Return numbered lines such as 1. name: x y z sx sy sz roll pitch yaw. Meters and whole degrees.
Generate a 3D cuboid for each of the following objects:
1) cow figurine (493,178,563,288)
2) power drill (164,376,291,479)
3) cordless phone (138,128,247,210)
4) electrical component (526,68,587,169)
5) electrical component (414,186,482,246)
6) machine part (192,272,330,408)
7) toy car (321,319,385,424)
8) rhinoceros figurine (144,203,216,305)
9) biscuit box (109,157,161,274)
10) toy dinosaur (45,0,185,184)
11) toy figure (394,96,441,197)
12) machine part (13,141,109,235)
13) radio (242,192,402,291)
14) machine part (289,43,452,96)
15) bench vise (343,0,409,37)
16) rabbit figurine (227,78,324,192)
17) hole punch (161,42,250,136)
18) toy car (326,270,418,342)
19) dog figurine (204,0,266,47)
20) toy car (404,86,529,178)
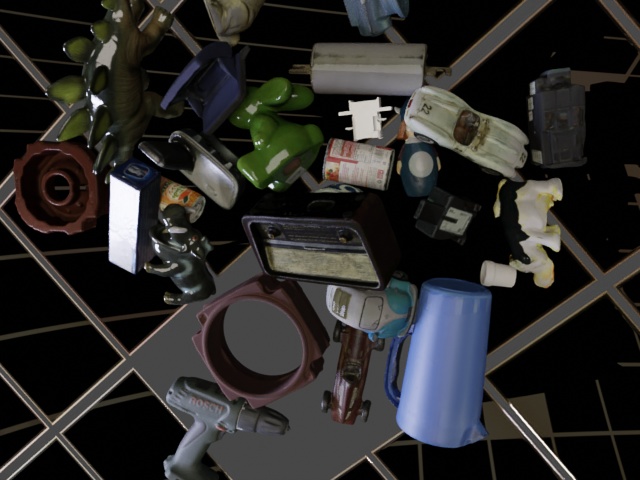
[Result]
1. cow figurine: 0.314 -0.011 0.816 0.098 0.068 0.167 2 98 17
2. power drill: -0.190 0.366 0.988 0.232 0.086 0.207 25 109 7
3. cordless phone: -0.193 -0.112 0.838 0.146 0.184 0.088 42 101 1
4. electrical component: 0.331 -0.170 0.756 0.058 0.115 0.134 -6 102 10
5. electrical component: 0.181 -0.039 0.815 0.119 0.048 0.074 9 109 -31
6. machine part: -0.102 0.172 0.927 0.201 0.087 0.201 -29 94 14
7. toy car: 0.055 0.230 0.926 0.089 0.053 0.202 12 102 6
8. rhinoceros figurine: -0.230 0.028 0.901 0.112 0.073 0.190 -2 125 12
9. biscuit box: -0.311 -0.037 0.898 0.059 0.063 0.202 27 131 6
10. toy dinosaur: -0.315 -0.207 0.838 0.105 0.198 0.470 25 138 17
11. toy figure: 0.152 -0.145 0.829 0.064 0.058 0.154 -10 100 -26
12. machine part: -0.459 -0.094 0.961 0.179 0.056 0.179 2 101 10
13. radio: -0.002 -0.002 0.819 0.230 0.073 0.130 3 129 33
14. machine part: 0.074 -0.257 0.810 0.243 0.079 0.079 3 102 11
15. bench vise: 0.102 -0.406 0.736 0.241 0.129 0.223 -8 116 22
16. rabbit figurine: -0.085 -0.182 0.840 0.159 0.121 0.170 -45 75 22
17. hole punch: -0.178 -0.243 0.827 0.092 0.116 0.142 25 132 -32
18. toy car: 0.066 0.092 0.850 0.162 0.103 0.109 23 107 32
19. dog figurine: -0.088 -0.401 0.814 0.191 0.121 0.172 -19 141 -7
20. toy car: 0.218 -0.156 0.785 0.202 0.056 0.073 23 87 -12
